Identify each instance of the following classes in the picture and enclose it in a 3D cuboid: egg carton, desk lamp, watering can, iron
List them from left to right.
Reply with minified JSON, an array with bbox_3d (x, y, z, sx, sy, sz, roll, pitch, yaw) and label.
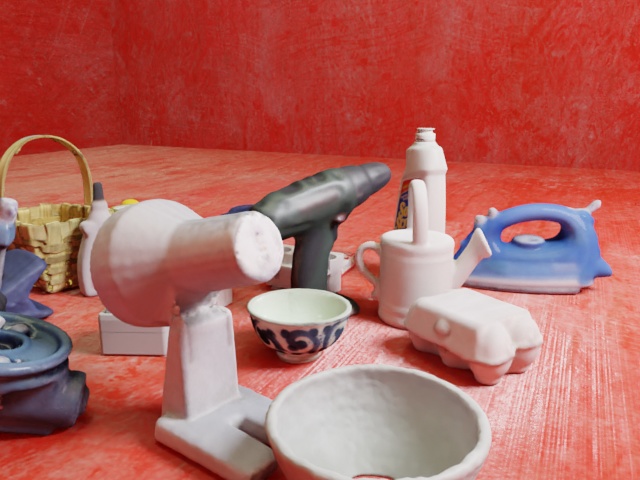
[{"bbox_3d":[-0.101,0.072,0.515,0.202,0.214,0.118,11,18,36],"label":"desk lamp"},{"bbox_3d":[0.139,0.014,0.779,0.173,0.194,0.100,-4,15,-15],"label":"watering can"},{"bbox_3d":[0.174,0.107,0.669,0.107,0.069,0.149,-10,18,-34],"label":"egg carton"},{"bbox_3d":[0.330,0.003,0.928,0.258,0.141,0.118,1,15,2],"label":"iron"}]

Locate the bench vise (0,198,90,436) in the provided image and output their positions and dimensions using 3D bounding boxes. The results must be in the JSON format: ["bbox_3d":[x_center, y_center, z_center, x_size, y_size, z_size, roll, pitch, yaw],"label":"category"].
[{"bbox_3d":[-0.313,0.077,0.479,0.208,0.220,0.121,-10,18,-33],"label":"bench vise"}]

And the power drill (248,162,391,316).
[{"bbox_3d":[0.007,0.003,0.793,0.230,0.208,0.075,-11,19,-37],"label":"power drill"}]

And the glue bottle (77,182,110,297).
[{"bbox_3d":[-0.336,-0.003,0.880,0.078,0.173,0.037,-13,20,-41],"label":"glue bottle"}]

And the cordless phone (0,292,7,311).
[{"bbox_3d":[-0.394,0.058,0.620,0.094,0.185,0.147,-8,17,-28],"label":"cordless phone"}]

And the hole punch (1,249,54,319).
[{"bbox_3d":[-0.428,0.067,0.771,0.108,0.091,0.101,11,18,35],"label":"hole punch"}]

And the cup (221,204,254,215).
[{"bbox_3d":[-0.135,-0.012,1.073,0.118,0.095,0.091,-10,18,-34],"label":"cup"}]

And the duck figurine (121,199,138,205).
[{"bbox_3d":[-0.400,-0.044,1.210,0.078,0.086,0.104,-12,19,-40],"label":"duck figurine"}]

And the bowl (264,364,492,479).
[{"bbox_3d":[0.043,0.164,0.439,0.167,0.075,0.167,0,15,0],"label":"bowl"}]
